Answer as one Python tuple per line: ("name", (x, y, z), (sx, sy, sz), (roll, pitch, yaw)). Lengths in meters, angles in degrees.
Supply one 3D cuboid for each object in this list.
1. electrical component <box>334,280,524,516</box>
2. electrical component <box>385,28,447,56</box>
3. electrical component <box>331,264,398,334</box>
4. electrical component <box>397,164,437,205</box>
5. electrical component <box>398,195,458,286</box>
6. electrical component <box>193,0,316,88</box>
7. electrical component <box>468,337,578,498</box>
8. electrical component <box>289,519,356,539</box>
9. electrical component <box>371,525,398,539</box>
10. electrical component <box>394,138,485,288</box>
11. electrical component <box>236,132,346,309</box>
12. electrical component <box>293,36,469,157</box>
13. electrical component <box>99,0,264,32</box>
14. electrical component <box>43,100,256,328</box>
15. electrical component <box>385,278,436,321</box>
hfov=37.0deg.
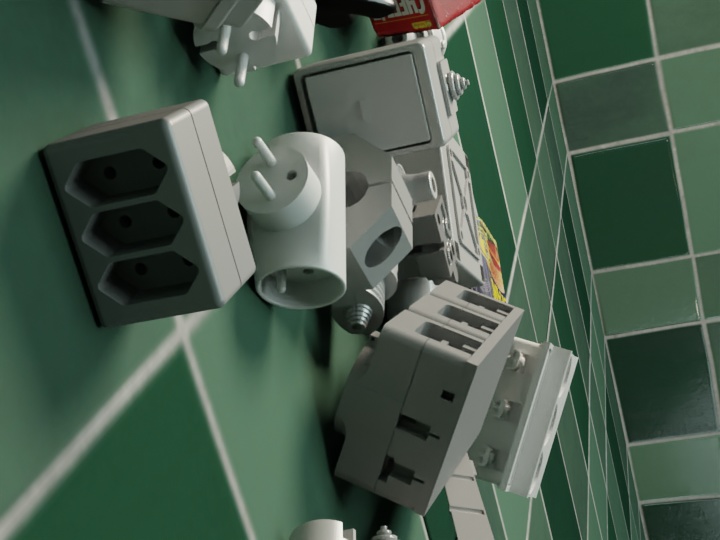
("electrical component", (0.041, 0.066, 0.626), (0.150, 0.062, 0.089), (-27, 136, -70))
("electrical component", (0.040, -0.185, 0.870), (0.062, 0.048, 0.048), (-18, 97, -68))
("electrical component", (0.000, 0.000, 0.613), (0.043, 0.043, 0.081), (62, 24, -47))
("electrical component", (0.015, -0.046, 0.661), (0.048, 0.062, 0.048), (-10, 90, -74))
("electrical component", (0.030, -0.018, 0.704), (0.048, 0.055, 0.066), (-65, 141, -64))
("electrical component", (-0.055, -0.116, 0.488), (0.065, 0.047, 0.076), (62, 23, -47))
("electrical component", (0.129, 0.118, 0.883), (0.079, 0.063, 0.121), (33, 74, -69))
("electrical component", (-0.016, 0.140, 0.478), (0.046, 0.040, 0.040), (-88, 161, -53))
("electrical component", (0.018, 0.176, 0.530), (0.061, 0.062, 0.096), (45, 37, -64))
("electrical component", (0.050, -0.043, 0.790), (0.109, 0.056, 0.108), (31, 51, -70))
("electrical component", (-0.034, -0.033, 0.514), (0.079, 0.043, 0.077), (55, 29, -56))
("electrical component", (0.016, -0.099, 0.633), (0.061, 0.096, 0.061), (-49, 128, -69))
("electrical component", (-0.051, -0.147, 0.389), (0.057, 0.113, 0.078), (6, 68, -28))
("electrical component", (-0.067, -0.026, 0.389), (0.076, 0.047, 0.065), (-57, 135, -68))
("electrical component", (0.039, 0.041, 0.729), (0.040, 0.040, 0.078), (38, 43, -67))
